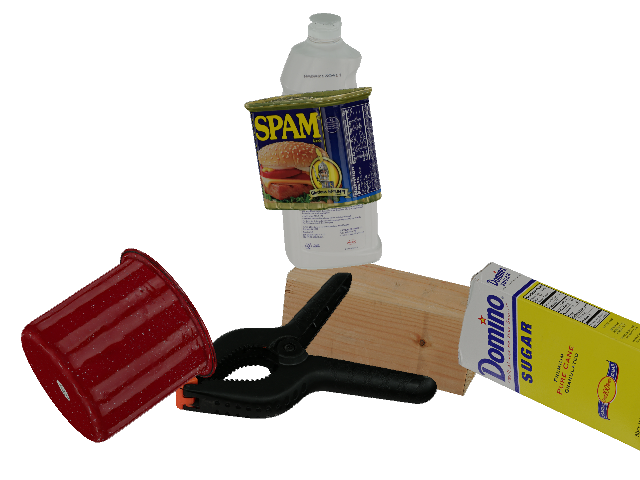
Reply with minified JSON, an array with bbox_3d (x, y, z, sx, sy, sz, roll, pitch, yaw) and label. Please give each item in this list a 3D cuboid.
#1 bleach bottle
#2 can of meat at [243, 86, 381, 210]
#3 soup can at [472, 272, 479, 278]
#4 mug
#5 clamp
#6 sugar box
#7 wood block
[{"bbox_3d":[0.012,-0.095,1.037,0.102,0.251,0.068,-6,30,-11],"label":"bleach bottle"},{"bbox_3d":[-0.005,-0.069,0.809,0.102,0.084,0.057,2,16,44],"label":"can of meat"},{"bbox_3d":[0.223,0.096,1.351,0.068,0.102,0.068,1,22,0],"label":"soup can"},{"bbox_3d":[-0.127,0.067,0.644,0.081,0.093,0.117,-35,7,-27],"label":"mug"},{"bbox_3d":[-0.018,0.107,0.898,0.209,0.036,0.165,-19,43,-28],"label":"clamp"},{"bbox_3d":[0.202,0.094,0.888,0.176,0.093,0.048,22,33,28],"label":"sugar box"},{"bbox_3d":[0.070,0.086,1.148,0.206,0.091,0.090,13,22,17],"label":"wood block"}]
